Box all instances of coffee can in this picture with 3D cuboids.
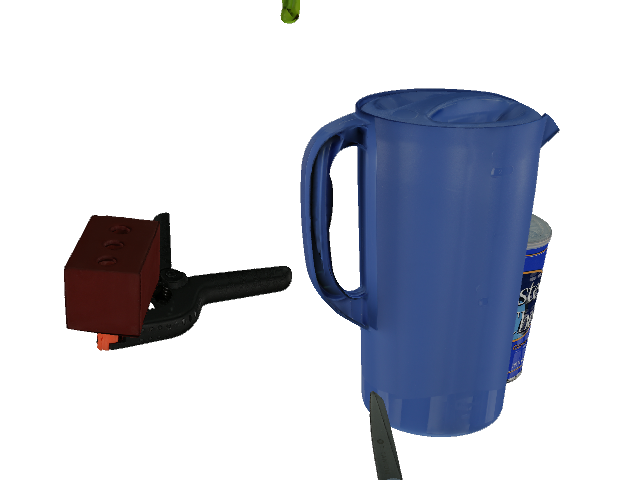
[{"bbox_3d":[0.146,0.046,0.973,0.103,0.140,0.103,6,22,-3],"label":"coffee can"}]

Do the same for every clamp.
[{"bbox_3d":[-0.150,0.040,1.025,0.165,0.036,0.209,27,36,26],"label":"clamp"}]

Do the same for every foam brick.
[{"bbox_3d":[-0.145,0.024,0.752,0.053,0.051,0.078,6,29,0],"label":"foam brick"}]

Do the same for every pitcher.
[{"bbox_3d":[0.077,0.015,0.775,0.149,0.243,0.144,11,20,25],"label":"pitcher"}]

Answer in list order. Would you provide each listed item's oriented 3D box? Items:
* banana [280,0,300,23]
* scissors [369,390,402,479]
[{"bbox_3d":[-0.080,-0.188,0.673,0.198,0.069,0.037,20,-34,30],"label":"banana"},{"bbox_3d":[0.060,0.155,0.604,0.096,0.016,0.201,11,31,7],"label":"scissors"}]
